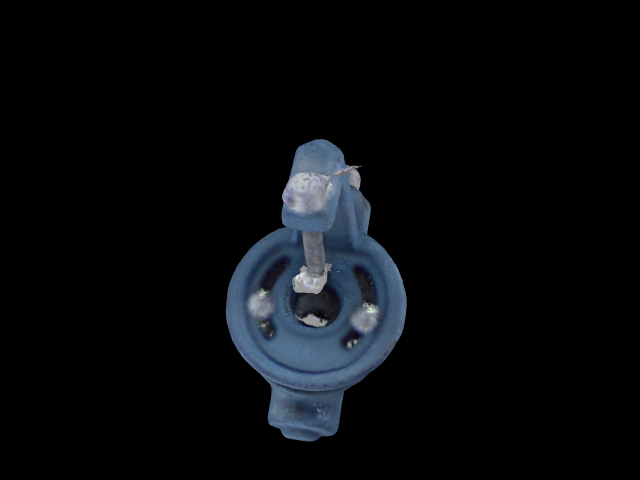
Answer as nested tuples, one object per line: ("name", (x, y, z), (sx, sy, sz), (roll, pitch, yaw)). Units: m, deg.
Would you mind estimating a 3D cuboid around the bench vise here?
("bench vise", (-0.008, 0.003, 0.399), (0.121, 0.220, 0.207), (-6, 47, -5))
